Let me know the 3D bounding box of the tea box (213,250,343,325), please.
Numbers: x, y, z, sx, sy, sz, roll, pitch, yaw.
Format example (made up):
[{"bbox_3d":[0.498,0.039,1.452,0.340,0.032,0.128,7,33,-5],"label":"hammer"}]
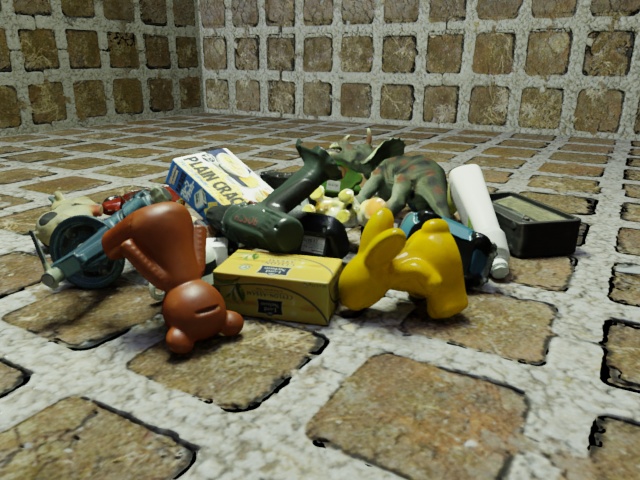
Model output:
[{"bbox_3d":[-0.059,0.065,0.782,0.170,0.068,0.098,5,19,12],"label":"tea box"}]

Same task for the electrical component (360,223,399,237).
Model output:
[{"bbox_3d":[0.127,-0.002,1.028,0.102,0.045,0.078,0,47,6],"label":"electrical component"}]

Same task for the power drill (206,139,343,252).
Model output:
[{"bbox_3d":[-0.077,-0.076,0.901,0.207,0.085,0.232,-42,36,-16],"label":"power drill"}]

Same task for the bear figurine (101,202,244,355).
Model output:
[{"bbox_3d":[-0.192,0.052,0.714,0.120,0.195,0.132,-21,-2,-38],"label":"bear figurine"}]

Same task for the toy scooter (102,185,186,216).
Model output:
[{"bbox_3d":[-0.384,-0.070,1.172,0.184,0.075,0.135,-8,20,-14],"label":"toy scooter"}]

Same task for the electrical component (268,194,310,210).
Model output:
[{"bbox_3d":[-0.064,-0.061,1.056,0.119,0.075,0.048,-1,-26,-48],"label":"electrical component"}]

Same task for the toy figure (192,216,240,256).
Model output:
[{"bbox_3d":[-0.213,-0.002,0.990,0.155,0.064,0.058,20,62,35],"label":"toy figure"}]

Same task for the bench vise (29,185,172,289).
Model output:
[{"bbox_3d":[-0.328,0.005,0.814,0.224,0.128,0.241,-23,14,12],"label":"bench vise"}]

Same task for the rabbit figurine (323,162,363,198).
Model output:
[{"bbox_3d":[0.034,-0.172,1.422,0.159,0.121,0.170,-3,4,-18],"label":"rabbit figurine"}]

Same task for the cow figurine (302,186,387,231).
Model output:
[{"bbox_3d":[0.059,-0.047,1.005,0.168,0.068,0.098,11,-15,33],"label":"cow figurine"}]

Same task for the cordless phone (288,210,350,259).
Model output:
[{"bbox_3d":[-0.001,-0.003,0.993,0.147,0.088,0.184,9,2,24],"label":"cordless phone"}]

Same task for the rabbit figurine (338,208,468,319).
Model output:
[{"bbox_3d":[0.107,0.044,0.752,0.173,0.162,0.122,-15,32,-3],"label":"rabbit figurine"}]

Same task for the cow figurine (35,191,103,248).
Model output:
[{"bbox_3d":[-0.503,-0.039,1.074,0.127,0.085,0.195,6,19,-4],"label":"cow figurine"}]

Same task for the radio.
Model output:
[{"bbox_3d":[0.391,-0.037,1.077,0.131,0.073,0.230,-4,18,-14],"label":"radio"}]

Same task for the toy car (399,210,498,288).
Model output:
[{"bbox_3d":[0.209,0.016,0.885,0.162,0.109,0.103,17,6,21],"label":"toy car"}]

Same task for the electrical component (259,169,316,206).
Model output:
[{"bbox_3d":[-0.069,-0.090,1.170,0.134,0.114,0.058,12,24,37],"label":"electrical component"}]

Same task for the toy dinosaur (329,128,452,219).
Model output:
[{"bbox_3d":[0.180,-0.119,1.106,0.131,0.192,0.405,35,-6,-41],"label":"toy dinosaur"}]

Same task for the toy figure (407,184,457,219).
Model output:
[{"bbox_3d":[0.251,-0.099,1.237,0.082,0.089,0.180,-12,23,-13],"label":"toy figure"}]
